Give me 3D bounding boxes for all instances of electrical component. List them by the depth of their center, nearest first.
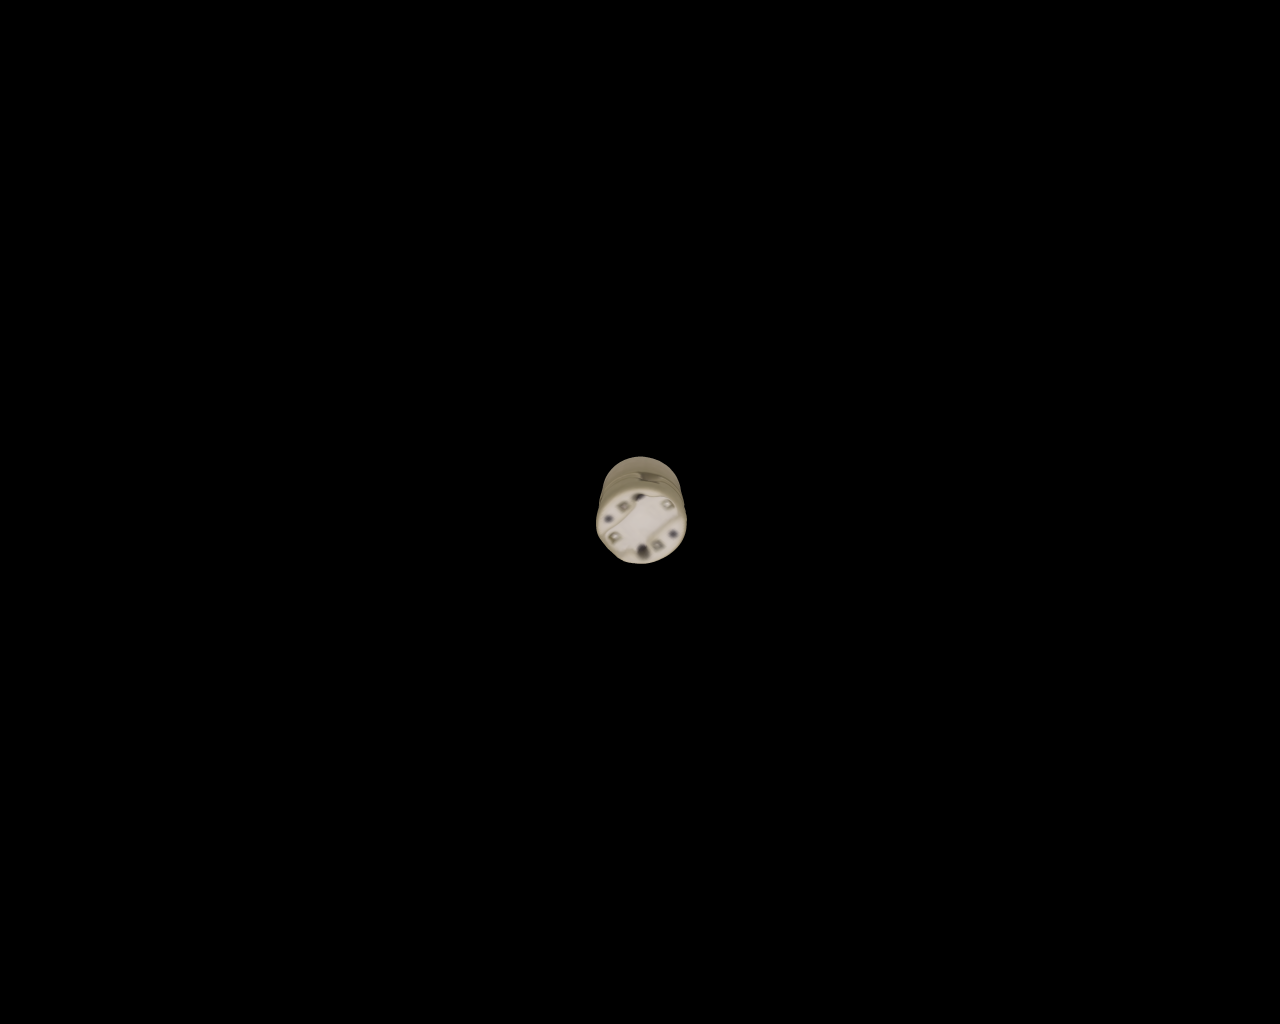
[{"bbox_3d":[0.001,-0.003,0.650,0.055,0.055,0.047,0,30,0],"label":"electrical component"}]
